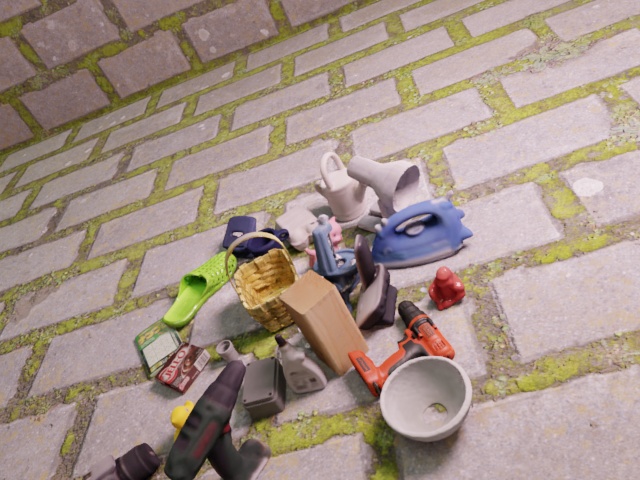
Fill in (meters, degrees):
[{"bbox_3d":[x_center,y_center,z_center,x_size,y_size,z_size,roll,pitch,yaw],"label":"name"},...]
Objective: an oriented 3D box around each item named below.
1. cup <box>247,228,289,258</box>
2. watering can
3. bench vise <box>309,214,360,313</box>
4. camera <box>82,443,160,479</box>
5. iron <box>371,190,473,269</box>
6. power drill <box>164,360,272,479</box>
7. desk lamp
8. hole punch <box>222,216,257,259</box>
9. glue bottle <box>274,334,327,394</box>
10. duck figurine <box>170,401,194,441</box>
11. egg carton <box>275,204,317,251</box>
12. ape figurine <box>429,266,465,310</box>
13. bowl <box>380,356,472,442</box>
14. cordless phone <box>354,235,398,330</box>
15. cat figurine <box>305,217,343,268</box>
[{"bbox_3d":[-0.125,0.023,1.544,0.117,0.095,0.091,-26,37,2],"label":"cup"},{"bbox_3d":[0.059,-0.154,1.559,0.172,0.194,0.101,-14,39,18],"label":"watering can"},{"bbox_3d":[0.032,0.064,1.291,0.121,0.220,0.207,-13,39,19],"label":"bench vise"},{"bbox_3d":[-0.397,0.483,1.156,0.137,0.101,0.142,-36,37,-12],"label":"camera"},{"bbox_3d":[0.217,-0.025,1.349,0.258,0.142,0.118,-20,37,10],"label":"iron"},{"bbox_3d":[-0.177,0.367,1.068,0.075,0.209,0.230,10,50,39],"label":"power drill"},{"bbox_3d":[0.159,-0.113,1.429,0.202,0.214,0.118,16,54,43],"label":"desk lamp"},{"bbox_3d":[-0.224,-0.009,1.647,0.108,0.091,0.101,1,45,33],"label":"hole punch"},{"bbox_3d":[-0.050,0.247,1.162,0.078,0.173,0.037,-15,38,16],"label":"glue bottle"},{"bbox_3d":[-0.285,0.392,1.209,0.077,0.086,0.104,-5,42,28],"label":"duck figurine"},{"bbox_3d":[-0.058,-0.035,1.594,0.107,0.070,0.149,-36,37,-11],"label":"egg carton"},{"bbox_3d":[0.267,0.094,1.217,0.077,0.092,0.076,3,46,35],"label":"ape figurine"},{"bbox_3d":[0.197,0.297,1.032,0.167,0.075,0.167,-17,38,14],"label":"bowl"},{"bbox_3d":[0.099,0.092,1.246,0.094,0.185,0.147,-13,39,19],"label":"cordless phone"},{"bbox_3d":[0.013,0.005,1.460,0.128,0.118,0.067,-41,39,-17],"label":"cat figurine"}]
